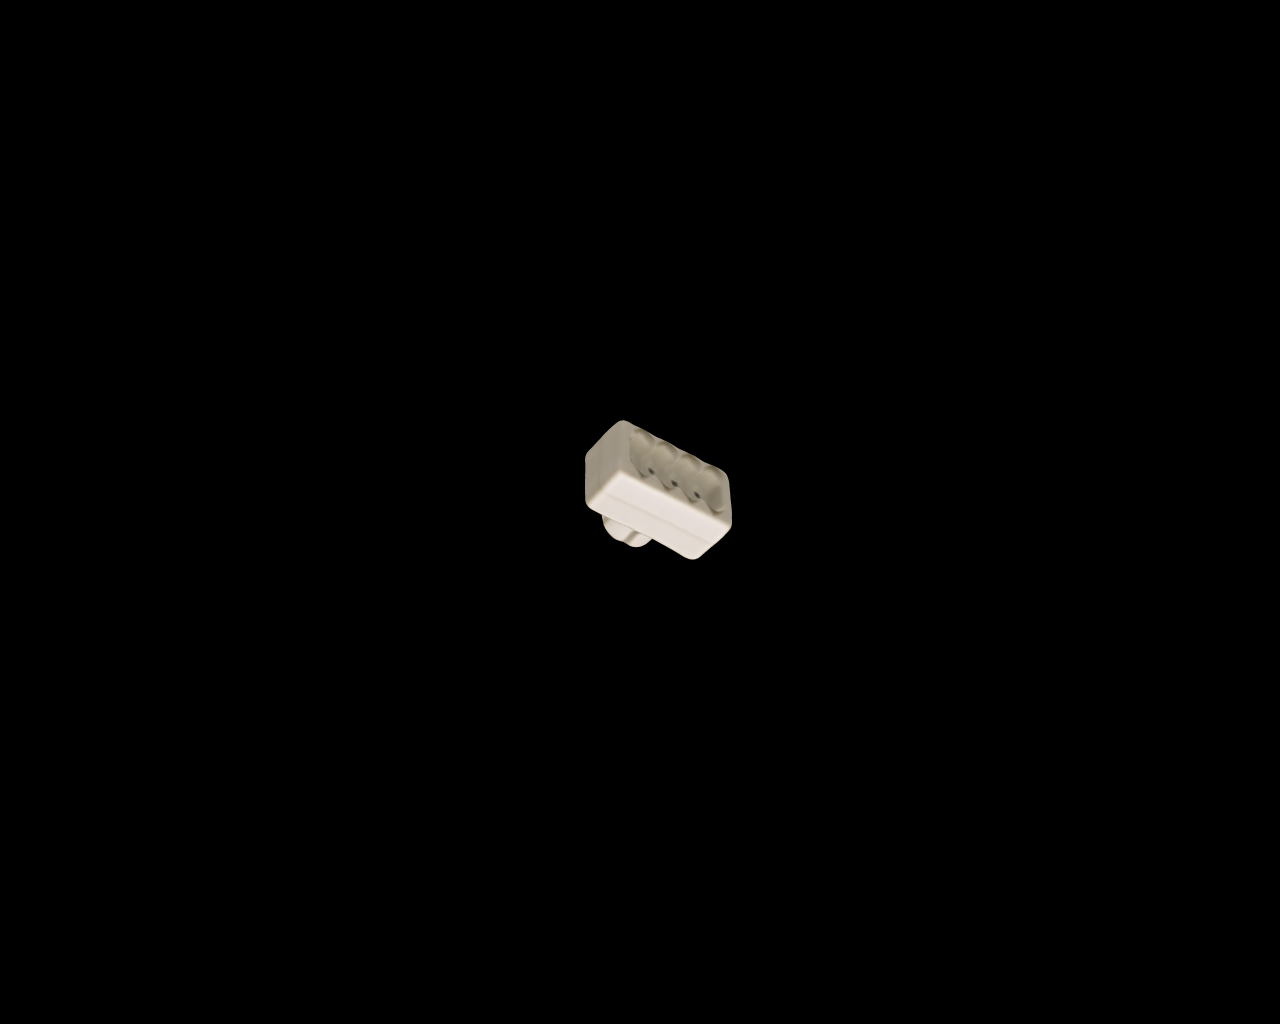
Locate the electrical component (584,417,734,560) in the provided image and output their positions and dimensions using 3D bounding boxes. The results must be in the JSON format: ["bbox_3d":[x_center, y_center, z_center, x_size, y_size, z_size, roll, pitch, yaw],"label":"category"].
[{"bbox_3d":[0.001,-0.003,0.650,0.083,0.047,0.075,26,-49,-25],"label":"electrical component"}]
